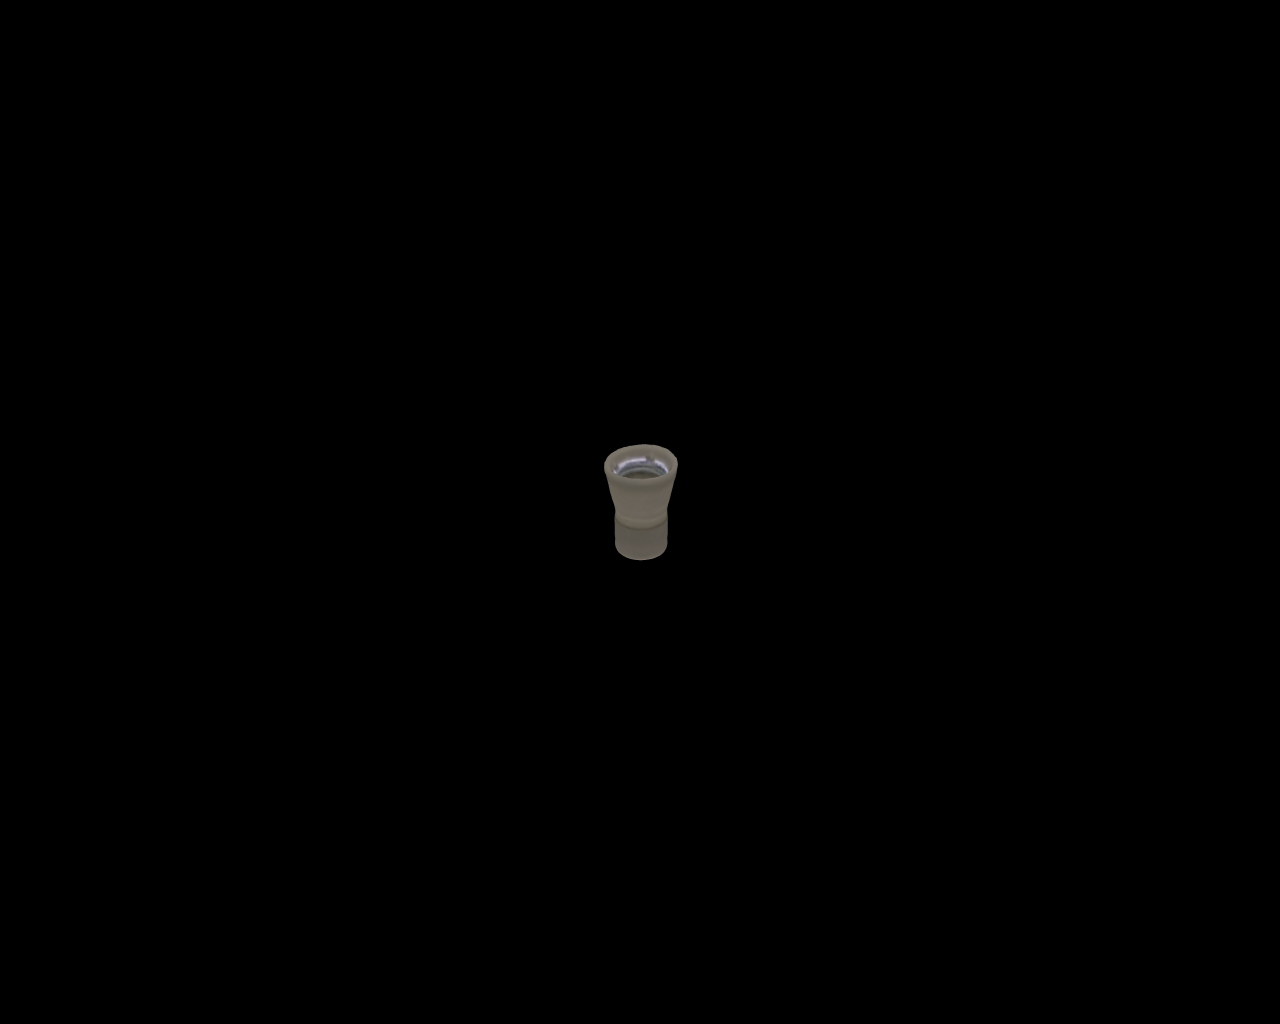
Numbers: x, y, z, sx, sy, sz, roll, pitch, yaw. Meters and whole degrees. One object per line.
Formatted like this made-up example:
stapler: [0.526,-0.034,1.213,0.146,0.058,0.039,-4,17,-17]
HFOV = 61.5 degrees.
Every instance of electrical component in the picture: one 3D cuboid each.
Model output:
electrical component: [0.001,-0.003,0.650,0.044,0.065,0.044,0,32,0]
